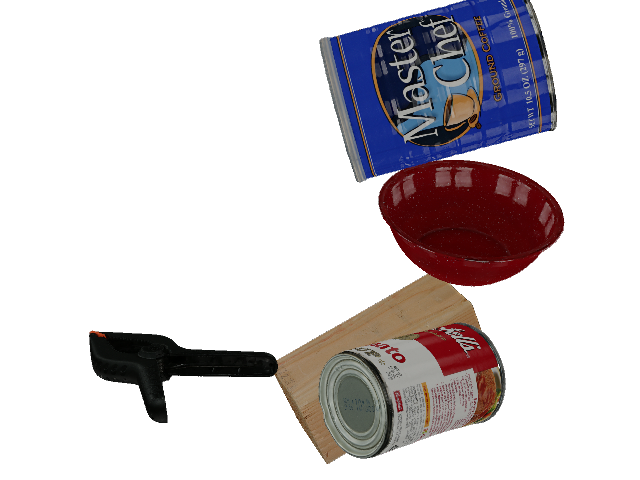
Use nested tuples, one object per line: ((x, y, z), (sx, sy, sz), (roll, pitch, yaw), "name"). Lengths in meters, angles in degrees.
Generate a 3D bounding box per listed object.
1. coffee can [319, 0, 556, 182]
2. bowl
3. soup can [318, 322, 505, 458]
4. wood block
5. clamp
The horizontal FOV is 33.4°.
((0.080, -0.107, 0.734), (0.140, 0.103, 0.103), (-15, -1, 5), "coffee can")
((0.129, -0.008, 0.941), (0.162, 0.055, 0.162), (3, 35, -2), "bowl")
((0.057, 0.094, 0.676), (0.102, 0.068, 0.069), (-9, 6, -38), "soup can")
((0.065, 0.132, 1.127), (0.206, 0.091, 0.090), (-29, 31, -9), "wood block")
((-0.172, 0.130, 1.089), (0.210, 0.036, 0.164), (10, 17, 32), "clamp")
